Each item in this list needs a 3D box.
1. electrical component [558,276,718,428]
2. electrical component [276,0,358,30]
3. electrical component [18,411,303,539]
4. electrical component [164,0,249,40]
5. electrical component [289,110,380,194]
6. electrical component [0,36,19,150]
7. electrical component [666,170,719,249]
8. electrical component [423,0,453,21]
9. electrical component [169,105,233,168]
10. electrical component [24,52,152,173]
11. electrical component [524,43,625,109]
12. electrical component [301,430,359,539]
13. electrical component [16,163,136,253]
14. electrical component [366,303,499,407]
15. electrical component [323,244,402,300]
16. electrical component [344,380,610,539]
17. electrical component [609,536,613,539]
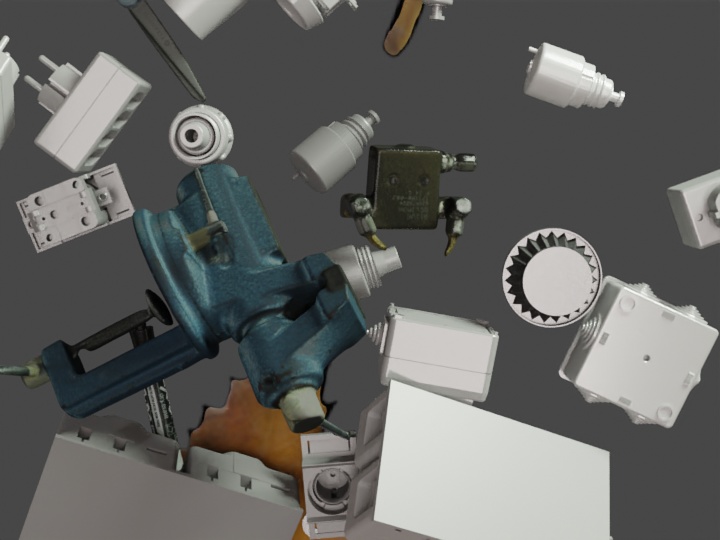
[{"bbox_3d":[0.214,0.063,0.824,0.100,0.048,0.099,25,96,-3],"label":"electrical component"},{"bbox_3d":[-0.032,-0.211,0.792,0.055,0.048,0.066,-44,95,-3],"label":"electrical component"},{"bbox_3d":[-0.150,0.184,0.811,0.186,0.060,0.105,20,105,-12],"label":"electrical component"},{"bbox_3d":[-0.116,-0.224,0.789,0.077,0.044,0.079,-42,95,4],"label":"electrical component"},{"bbox_3d":[-0.017,-0.092,0.809,0.078,0.040,0.040,-42,96,-14],"label":"electrical component"},{"bbox_3d":[-0.275,-0.139,0.788,0.047,0.083,0.075,21,58,-3],"label":"electrical component"},{"bbox_3d":[0.276,-0.048,0.798,0.066,0.076,0.047,-20,96,2],"label":"electrical component"},{"bbox_3d":[0.059,-0.224,0.794,0.040,0.040,0.078,4,97,-1],"label":"electrical component"},{"bbox_3d":[-0.120,-0.099,0.795,0.048,0.062,0.048,0,96,-1],"label":"electrical component"},{"bbox_3d":[-0.213,-0.127,0.798,0.076,0.047,0.083,37,95,-4],"label":"electrical component"},{"bbox_3d":[0.159,-0.140,0.804,0.078,0.040,0.040,19,96,-3],"label":"electrical component"},{"bbox_3d":[-0.021,0.161,0.825,0.042,0.064,0.081,-4,96,1],"label":"electrical component"},{"bbox_3d":[-0.214,-0.045,0.799,0.081,0.064,0.042,-22,97,2],"label":"electrical component"},{"bbox_3d":[0.051,0.064,0.816,0.096,0.061,0.061,10,96,-2],"label":"electrical component"},{"bbox_3d":[0.000,0.000,0.817,0.062,0.043,0.043,-19,96,0],"label":"electrical component"},{"bbox_3d":[0.087,0.166,0.789,0.186,0.060,0.105,20,55,-16],"label":"electrical component"},{"bbox_3d":[0.195,0.245,0.843,0.138,0.052,0.073,16,96,-2],"label":"electrical component"}]
